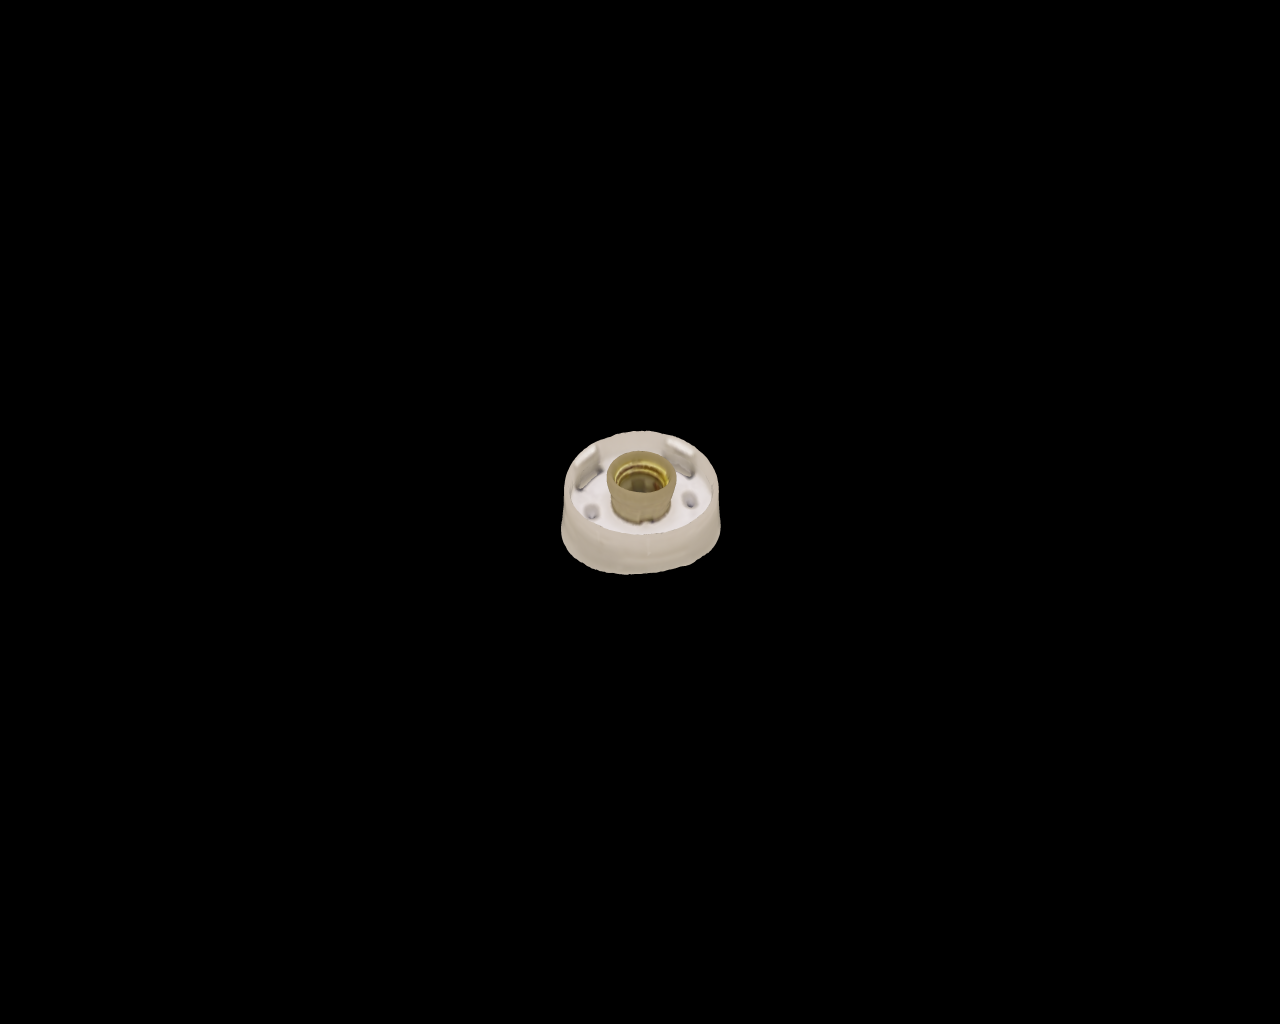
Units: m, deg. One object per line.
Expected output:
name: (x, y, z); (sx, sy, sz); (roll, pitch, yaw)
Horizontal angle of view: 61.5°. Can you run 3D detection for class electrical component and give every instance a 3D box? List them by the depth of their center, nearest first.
electrical component: (0.001, -0.003, 0.650); (0.099, 0.099, 0.064); (0, -43, 0)
